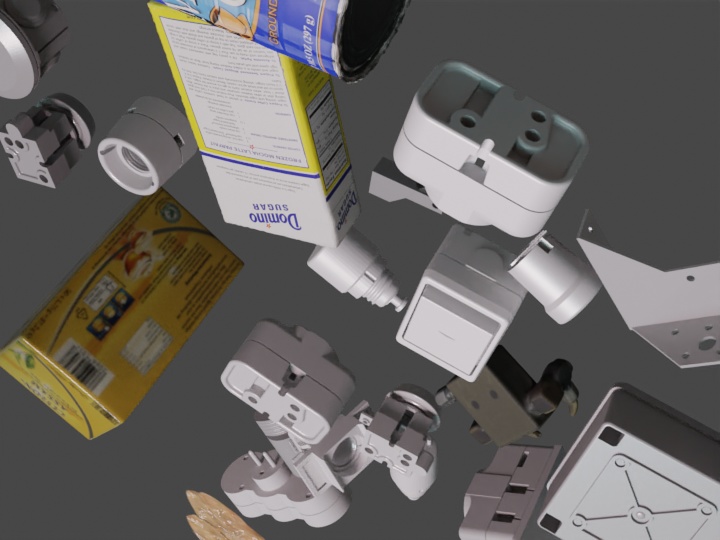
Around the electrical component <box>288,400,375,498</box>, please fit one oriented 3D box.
[{"bbox_3d":[-0.024,0.145,0.903,0.064,0.081,0.042,27,150,50],"label":"electrical component"}]

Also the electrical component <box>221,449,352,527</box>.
[{"bbox_3d":[-0.079,0.195,1.017,0.138,0.052,0.073,-3,130,40],"label":"electrical component"}]

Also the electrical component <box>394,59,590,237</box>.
[{"bbox_3d":[0.070,-0.064,0.599,0.095,0.053,0.059,30,144,5],"label":"electrical component"}]

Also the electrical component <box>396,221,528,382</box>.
[{"bbox_3d":[0.065,0.028,0.704,0.062,0.061,0.096,29,144,7],"label":"electrical component"}]

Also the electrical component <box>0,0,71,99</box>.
[{"bbox_3d":[-0.243,-0.162,0.734,0.080,0.051,0.080,21,142,17],"label":"electrical component"}]

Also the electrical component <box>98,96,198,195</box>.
[{"bbox_3d":[-0.149,-0.086,0.752,0.055,0.047,0.055,21,142,17],"label":"electrical component"}]

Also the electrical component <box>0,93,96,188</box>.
[{"bbox_3d":[-0.228,-0.098,0.792,0.048,0.055,0.066,16,140,24],"label":"electrical component"}]

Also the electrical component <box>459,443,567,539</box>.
[{"bbox_3d":[0.142,0.217,0.837,0.062,0.089,0.150,-3,130,40],"label":"electrical component"}]

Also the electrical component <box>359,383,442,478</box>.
[{"bbox_3d":[0.034,0.123,0.842,0.066,0.055,0.048,27,144,10],"label":"electrical component"}]

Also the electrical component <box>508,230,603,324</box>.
[{"bbox_3d":[0.118,0.003,0.654,0.046,0.040,0.040,42,144,-1],"label":"electrical component"}]

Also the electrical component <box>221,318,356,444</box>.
[{"bbox_3d":[-0.055,0.086,0.866,0.095,0.059,0.053,35,144,-1],"label":"electrical component"}]

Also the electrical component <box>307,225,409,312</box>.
[{"bbox_3d":[0.000,0.000,0.740,0.078,0.040,0.040,39,144,-7],"label":"electrical component"}]

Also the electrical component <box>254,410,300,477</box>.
[{"bbox_3d":[-0.060,0.140,0.946,0.043,0.043,0.081,-1,132,38],"label":"electrical component"}]

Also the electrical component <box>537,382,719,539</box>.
[{"bbox_3d":[0.192,0.148,0.722,0.109,0.056,0.108,29,124,7],"label":"electrical component"}]

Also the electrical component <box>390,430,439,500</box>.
[{"bbox_3d":[0.045,0.166,0.897,0.040,0.040,0.078,20,141,19],"label":"electrical component"}]
